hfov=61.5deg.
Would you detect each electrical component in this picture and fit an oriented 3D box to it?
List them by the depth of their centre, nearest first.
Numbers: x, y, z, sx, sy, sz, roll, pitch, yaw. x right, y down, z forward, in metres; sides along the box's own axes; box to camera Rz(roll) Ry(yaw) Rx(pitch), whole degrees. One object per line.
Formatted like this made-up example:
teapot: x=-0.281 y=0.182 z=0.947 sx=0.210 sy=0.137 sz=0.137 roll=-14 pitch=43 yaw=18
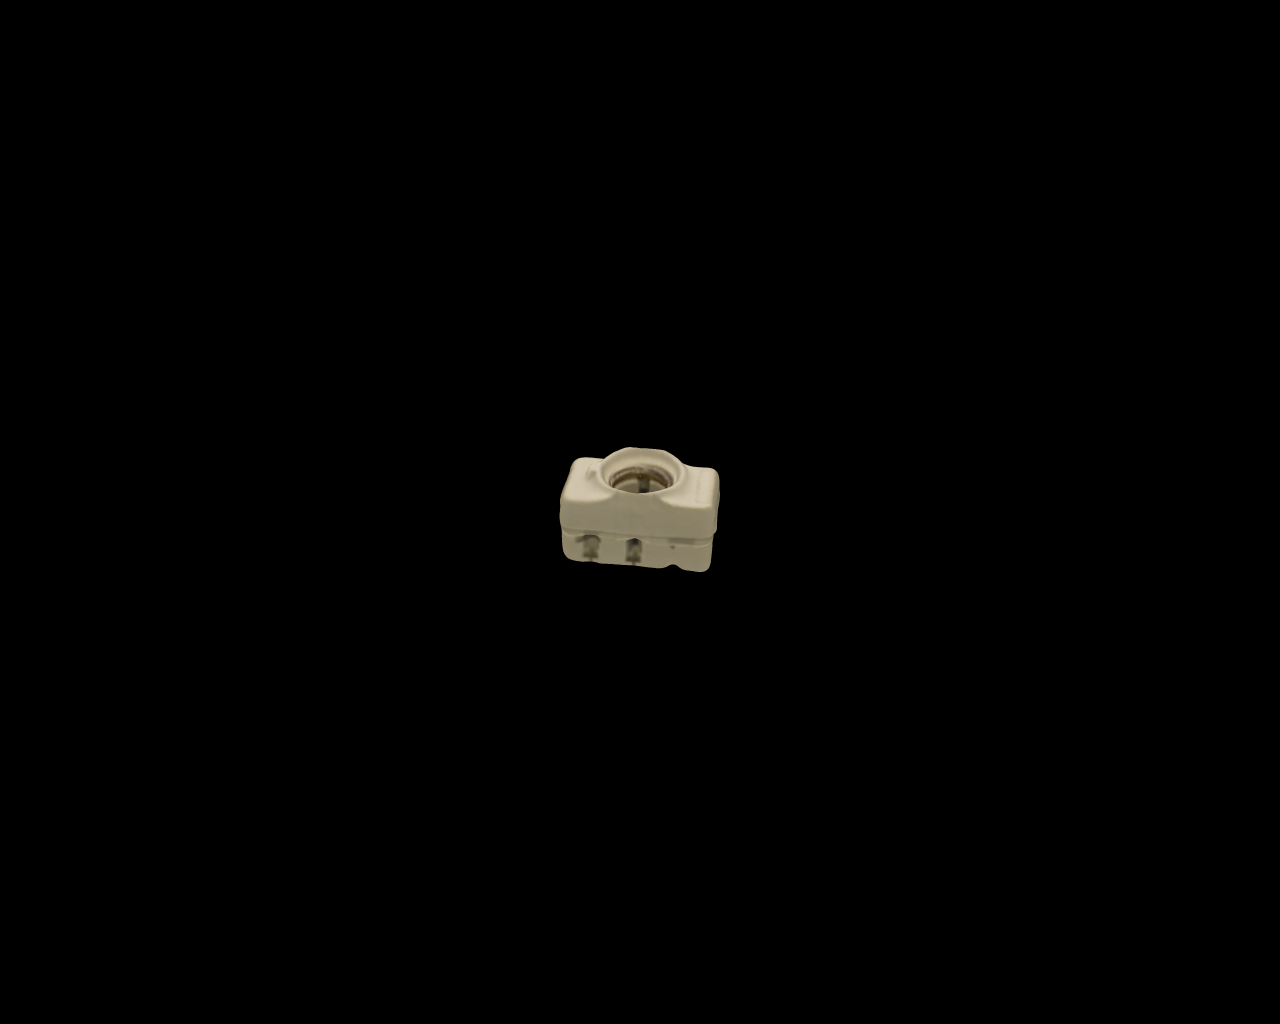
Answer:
electrical component: x=0.001 y=-0.003 z=0.650 sx=0.089 sy=0.055 sz=0.050 roll=5 pitch=36 yaw=7
